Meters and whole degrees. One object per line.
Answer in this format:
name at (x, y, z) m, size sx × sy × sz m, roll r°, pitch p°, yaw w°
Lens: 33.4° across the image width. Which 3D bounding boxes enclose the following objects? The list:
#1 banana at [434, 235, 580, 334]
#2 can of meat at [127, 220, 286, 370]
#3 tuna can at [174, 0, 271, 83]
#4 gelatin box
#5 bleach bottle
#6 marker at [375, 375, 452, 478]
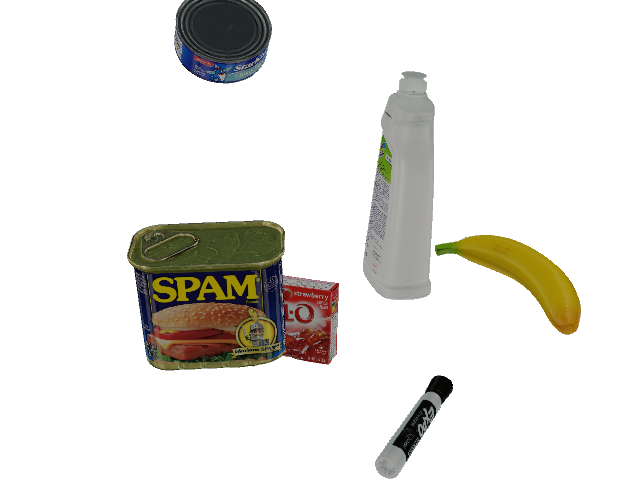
banana at (0.200, 0.036, 1.058) m, size 0.069 × 0.037 × 0.198 m, roll -34°, pitch 36°, yaw -18°
can of meat at (-0.073, 0.038, 0.715) m, size 0.102 × 0.084 × 0.057 m, roll -2°, pitch 29°, yaw 0°
tuna can at (-0.088, -0.183, 0.958) m, size 0.086 × 0.086 × 0.034 m, roll 0°, pitch -31°, yaw -12°
gelatin box at (-0.029, 0.072, 0.998) m, size 0.089 × 0.073 × 0.030 m, roll 7°, pitch 17°, yaw 17°
bleach bottle at (0.097, -0.065, 1.222) m, size 0.068 × 0.251 × 0.103 m, roll -2°, pitch 23°, yaw -16°
marker at (0.073, 0.137, 0.808) m, size 0.020 × 0.020 × 0.121 m, roll 0°, pitch 24°, yaw 29°
